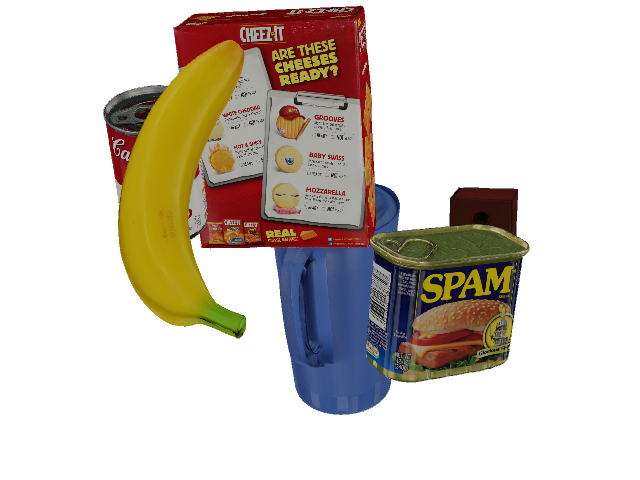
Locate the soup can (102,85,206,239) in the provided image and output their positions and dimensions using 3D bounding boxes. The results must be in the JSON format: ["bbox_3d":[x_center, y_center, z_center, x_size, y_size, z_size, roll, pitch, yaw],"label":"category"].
[{"bbox_3d":[-0.121,-0.055,0.796,0.068,0.102,0.068,-1,37,0],"label":"soup can"}]

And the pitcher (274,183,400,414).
[{"bbox_3d":[0.014,0.068,1.126,0.149,0.243,0.145,-13,32,-16],"label":"pitcher"}]

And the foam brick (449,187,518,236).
[{"bbox_3d":[0.136,-0.002,0.887,0.053,0.078,0.051,2,15,15],"label":"foam brick"}]

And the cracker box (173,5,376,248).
[{"bbox_3d":[-0.036,-0.101,0.980,0.164,0.214,0.072,0,23,10],"label":"cracker box"}]

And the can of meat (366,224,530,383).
[{"bbox_3d":[0.080,0.040,0.695,0.101,0.084,0.058,-5,21,-26],"label":"can of meat"}]

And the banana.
[{"bbox_3d":[-0.075,-0.029,0.586,0.069,0.198,0.037,-2,-31,-3],"label":"banana"}]
